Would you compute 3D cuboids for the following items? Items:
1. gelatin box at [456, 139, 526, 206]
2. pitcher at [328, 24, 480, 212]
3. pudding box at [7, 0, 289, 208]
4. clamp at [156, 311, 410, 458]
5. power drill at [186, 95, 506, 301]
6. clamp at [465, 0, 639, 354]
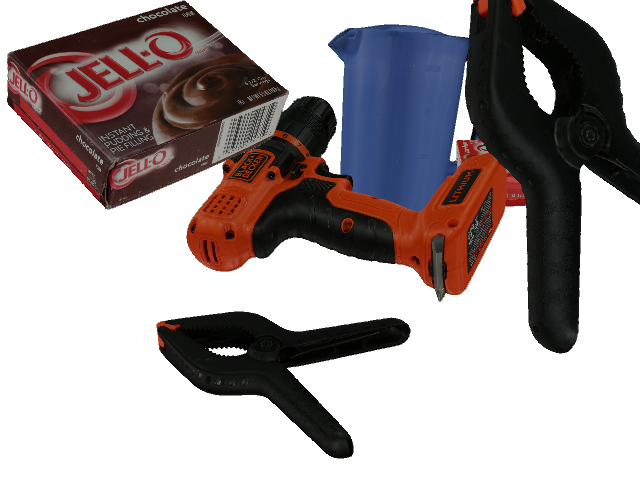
[{"bbox_3d":[0.150,-0.056,0.866,0.073,0.030,0.089,-1,24,4],"label":"gelatin box"},{"bbox_3d":[0.093,-0.108,1.150,0.149,0.243,0.144,11,13,31],"label":"pitcher"},{"bbox_3d":[-0.088,-0.073,0.543,0.113,0.039,0.090,-26,60,-38],"label":"pudding box"},{"bbox_3d":[-0.035,0.095,0.890,0.210,0.036,0.164,15,35,23],"label":"clamp"},{"bbox_3d":[0.026,-0.034,0.722,0.188,0.057,0.184,9,42,23],"label":"power drill"},{"bbox_3d":[0.111,-0.036,0.497,0.120,0.171,0.039,-40,9,-26],"label":"clamp"}]
